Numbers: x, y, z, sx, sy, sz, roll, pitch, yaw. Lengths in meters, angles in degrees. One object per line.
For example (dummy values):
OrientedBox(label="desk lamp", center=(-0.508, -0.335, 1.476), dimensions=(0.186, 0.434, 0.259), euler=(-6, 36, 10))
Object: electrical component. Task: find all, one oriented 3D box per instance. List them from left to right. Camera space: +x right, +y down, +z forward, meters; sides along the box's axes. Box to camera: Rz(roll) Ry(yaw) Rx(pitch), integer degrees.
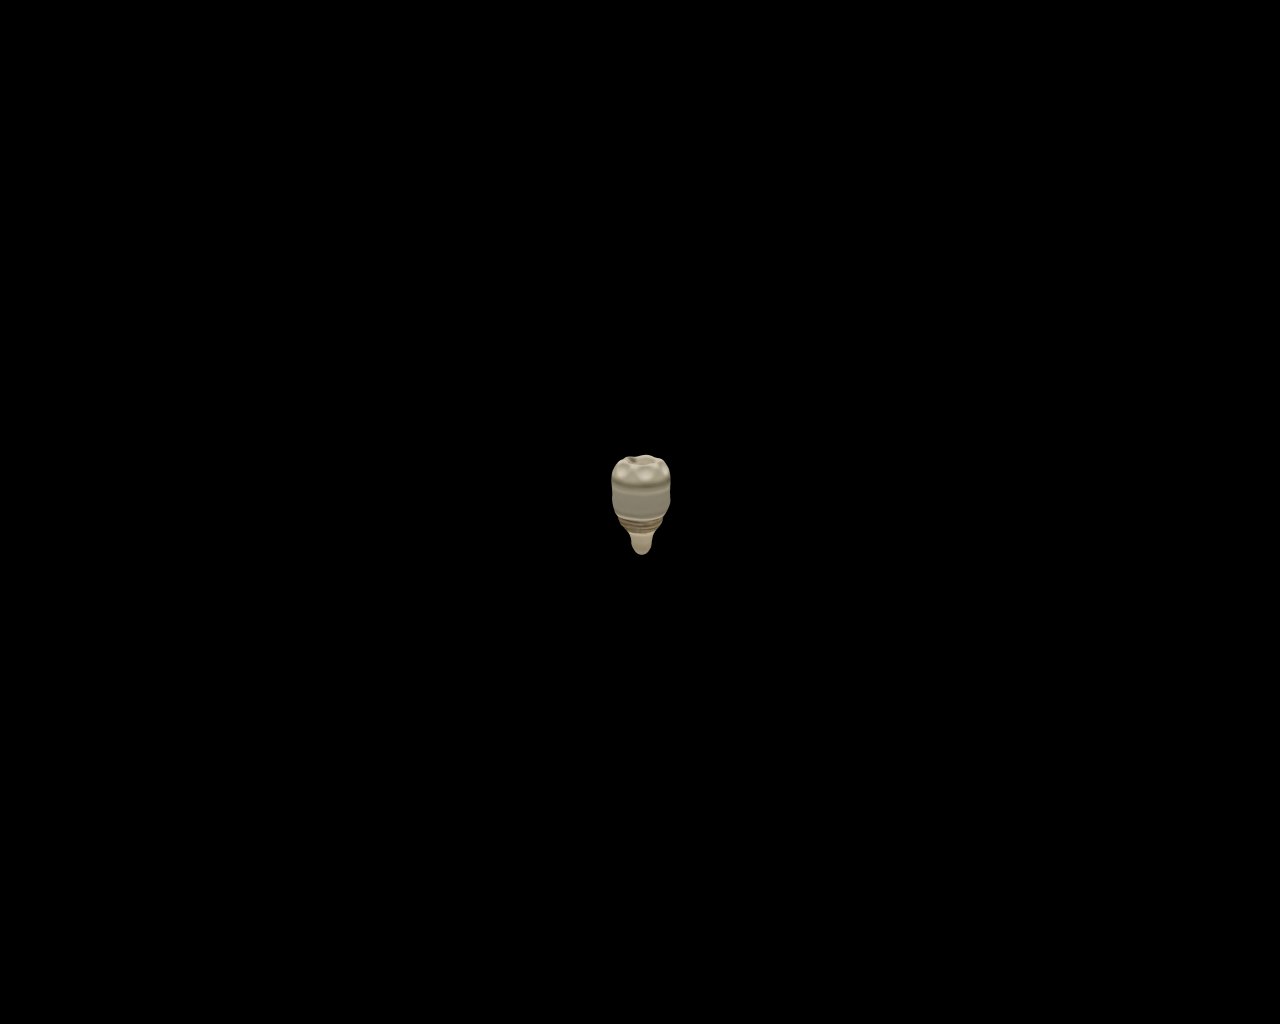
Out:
OrientedBox(label="electrical component", center=(0.001, -0.003, 0.650), dimensions=(0.035, 0.061, 0.035), euler=(0, 20, 0))
